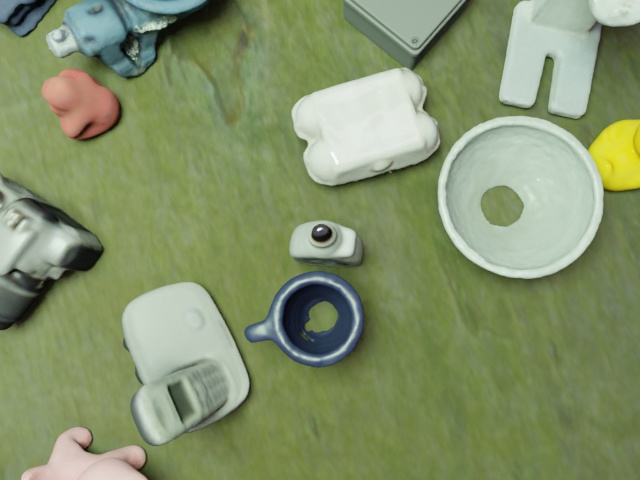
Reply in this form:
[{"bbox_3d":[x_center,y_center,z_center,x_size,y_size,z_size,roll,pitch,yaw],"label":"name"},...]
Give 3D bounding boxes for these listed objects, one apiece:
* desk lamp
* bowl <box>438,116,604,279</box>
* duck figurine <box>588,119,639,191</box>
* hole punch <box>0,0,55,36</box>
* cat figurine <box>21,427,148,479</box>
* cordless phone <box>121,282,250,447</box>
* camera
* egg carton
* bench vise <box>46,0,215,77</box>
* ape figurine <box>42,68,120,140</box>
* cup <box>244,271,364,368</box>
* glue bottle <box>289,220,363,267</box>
[{"bbox_3d":[0.270,-0.254,0.559,0.118,0.213,0.203,11,84,3],"label":"desk lamp"},{"bbox_3d":[0.202,-0.041,0.606,0.167,0.075,0.167,0,84,2],"label":"bowl"},{"bbox_3d":[0.341,-0.098,0.604,0.104,0.086,0.077,-28,83,-2],"label":"duck figurine"},{"bbox_3d":[-0.357,-0.306,0.643,0.101,0.091,0.109,35,86,5],"label":"hole punch"},{"bbox_3d":[-0.226,0.241,0.564,0.127,0.118,0.067,13,84,3],"label":"cat figurine"},{"bbox_3d":[-0.141,0.114,0.543,0.094,0.185,0.147,-29,83,-2],"label":"cordless phone"},{"bbox_3d":[-0.333,0.014,0.601,0.143,0.101,0.137,34,86,5],"label":"camera"},{"bbox_3d":[0.050,-0.121,0.622,0.150,0.069,0.107,-18,83,0],"label":"egg carton"},{"bbox_3d":[-0.183,-0.257,0.568,0.121,0.220,0.207,34,86,5],"label":"bench vise"},{"bbox_3d":[-0.267,-0.152,0.623,0.076,0.092,0.078,14,84,3],"label":"ape figurine"},{"bbox_3d":[-0.014,0.084,0.588,0.117,0.095,0.092,-14,83,0],"label":"cup"},{"bbox_3d":[0.005,0.002,0.557,0.078,0.173,0.037,6,84,3],"label":"glue bottle"}]
